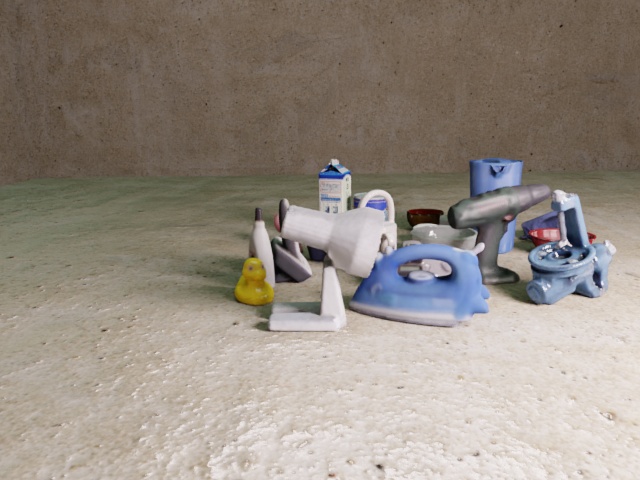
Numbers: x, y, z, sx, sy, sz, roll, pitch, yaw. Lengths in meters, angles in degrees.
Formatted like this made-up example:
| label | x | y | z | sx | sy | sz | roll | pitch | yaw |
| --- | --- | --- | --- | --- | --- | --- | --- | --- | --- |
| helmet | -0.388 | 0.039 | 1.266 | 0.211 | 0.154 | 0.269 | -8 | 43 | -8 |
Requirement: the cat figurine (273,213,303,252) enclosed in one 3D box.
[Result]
| label | x | y | z | sx | sy | sz | roll | pitch | yaw |
| --- | --- | --- | --- | --- | --- | --- | --- | --- | --- |
| cat figurine | -0.089 | -0.033 | 1.557 | 0.067 | 0.118 | 0.127 | -5 | 13 | -16 |

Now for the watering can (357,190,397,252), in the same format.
| label | x | y | z | sx | sy | sz | roll | pitch | yaw |
| --- | --- | --- | --- | --- | --- | --- | --- | --- | --- |
| watering can | 0.121 | -0.020 | 1.314 | 0.101 | 0.194 | 0.172 | -13 | 18 | -42 |

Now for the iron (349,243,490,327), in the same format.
| label | x | y | z | sx | sy | sz | roll | pitch | yaw |
| --- | --- | --- | --- | --- | --- | --- | --- | --- | --- |
| iron | 0.177 | 0.069 | 1.041 | 0.257 | 0.141 | 0.119 | 3 | 13 | 16 |

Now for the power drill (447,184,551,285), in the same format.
| label | x | y | z | sx | sy | sz | roll | pitch | yaw |
| --- | --- | --- | --- | --- | --- | --- | --- | --- | --- |
| power drill | 0.388 | -0.015 | 1.242 | 0.230 | 0.208 | 0.075 | -4 | 13 | -12 |

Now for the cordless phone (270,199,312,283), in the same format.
| label | x | y | z | sx | sy | sz | roll | pitch | yaw |
| --- | --- | --- | --- | --- | --- | --- | --- | --- | --- |
| cordless phone | -0.069 | -0.007 | 1.290 | 0.094 | 0.185 | 0.147 | -3 | 13 | -9 |

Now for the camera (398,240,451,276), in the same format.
| label | x | y | z | sx | sy | sz | roll | pitch | yaw |
| --- | --- | --- | --- | --- | --- | --- | --- | --- | --- |
| camera | 0.211 | 0.048 | 1.220 | 0.143 | 0.101 | 0.137 | 0 | 13 | 5 |

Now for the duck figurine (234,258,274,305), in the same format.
| label | x | y | z | sx | sy | sz | roll | pitch | yaw |
| --- | --- | --- | --- | --- | --- | --- | --- | --- | --- |
| duck figurine | -0.134 | 0.077 | 1.152 | 0.078 | 0.086 | 0.104 | -8 | 14 | -26 |

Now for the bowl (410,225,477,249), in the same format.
| label | x | y | z | sx | sy | sz | roll | pitch | yaw |
| --- | --- | --- | --- | --- | --- | --- | --- | --- | --- |
| bowl | 0.308 | 0.014 | 1.421 | 0.167 | 0.075 | 0.167 | -1 | 13 | 0 |

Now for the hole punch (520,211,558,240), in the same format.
| label | x | y | z | sx | sy | sz | roll | pitch | yaw |
| --- | --- | --- | --- | --- | --- | --- | --- | --- | --- |
| hole punch | 0.629 | -0.043 | 1.613 | 0.109 | 0.091 | 0.100 | -8 | 15 | -29 |

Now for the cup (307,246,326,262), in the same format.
| label | x | y | z | sx | sy | sz | roll | pitch | yaw |
| --- | --- | --- | --- | --- | --- | --- | --- | --- | --- |
| cup | 0.013 | 0.005 | 1.436 | 0.117 | 0.095 | 0.092 | 3 | 14 | 16 |

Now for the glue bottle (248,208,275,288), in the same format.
| label | x | y | z | sx | sy | sz | roll | pitch | yaw |
| --- | --- | --- | --- | --- | --- | --- | --- | --- | --- |
| glue bottle | -0.129 | 0.016 | 1.222 | 0.037 | 0.173 | 0.077 | -9 | 15 | -30 |

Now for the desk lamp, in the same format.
| label | x | y | z | sx | sy | sz | roll | pitch | yaw |
| --- | --- | --- | --- | --- | --- | --- | --- | --- | --- |
| desk lamp | 0.010 | 0.045 | 0.996 | 0.203 | 0.213 | 0.118 | -1 | 13 | 0 |

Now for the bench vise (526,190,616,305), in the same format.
| label | x | y | z | sx | sy | sz | roll | pitch | yaw |
| --- | --- | --- | --- | --- | --- | --- | --- | --- | --- |
| bench vise | 0.487 | 0.006 | 1.118 | 0.208 | 0.220 | 0.121 | -13 | 18 | -43 |
